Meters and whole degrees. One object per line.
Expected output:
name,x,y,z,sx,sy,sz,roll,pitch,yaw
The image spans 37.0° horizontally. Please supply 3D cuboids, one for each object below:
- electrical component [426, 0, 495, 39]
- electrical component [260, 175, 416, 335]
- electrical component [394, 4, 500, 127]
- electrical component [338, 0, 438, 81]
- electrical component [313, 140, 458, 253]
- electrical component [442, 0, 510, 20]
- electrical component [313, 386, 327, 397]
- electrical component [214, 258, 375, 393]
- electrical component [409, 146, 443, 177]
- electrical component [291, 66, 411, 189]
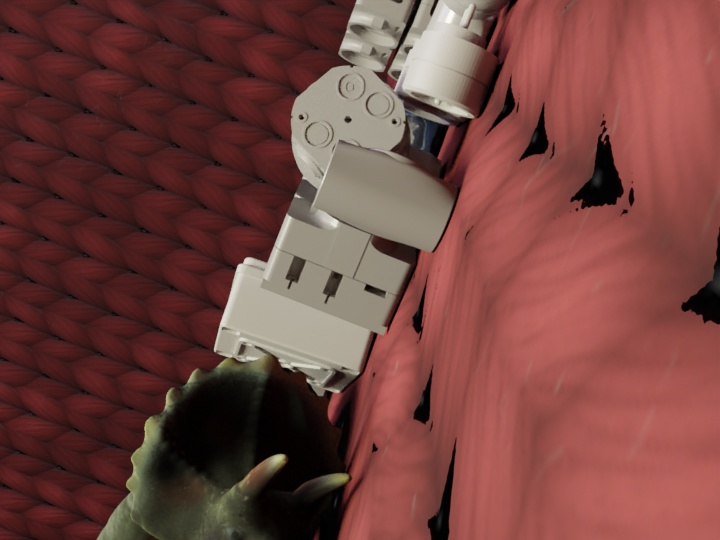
electrical component,0.068,-0.169,0.822,0.079,0.044,0.077,-76,9,-63
electrical component,-0.010,-0.024,0.766,0.150,0.089,0.061,-80,12,-71
electrical component,0.061,-0.142,0.718,0.138,0.052,0.073,-126,57,-85
electrical component,0.043,-0.235,1.057,0.186,0.105,0.060,154,137,-84
electrical component,0.013,-0.043,0.661,0.079,0.077,0.044,143,148,-83
electrical component,0.084,-0.202,0.730,0.047,0.055,0.055,-176,107,-82
electrical component,-0.065,0.115,0.951,0.099,0.064,0.099,-158,90,-86
electrical component,-0.049,0.044,0.804,0.108,0.109,0.056,124,164,-72
electrical component,0.024,-0.069,0.758,0.043,0.062,0.043,-158,90,-86
electrical component,-0.007,-0.091,0.711,0.051,0.080,0.080,78,-147,-78
